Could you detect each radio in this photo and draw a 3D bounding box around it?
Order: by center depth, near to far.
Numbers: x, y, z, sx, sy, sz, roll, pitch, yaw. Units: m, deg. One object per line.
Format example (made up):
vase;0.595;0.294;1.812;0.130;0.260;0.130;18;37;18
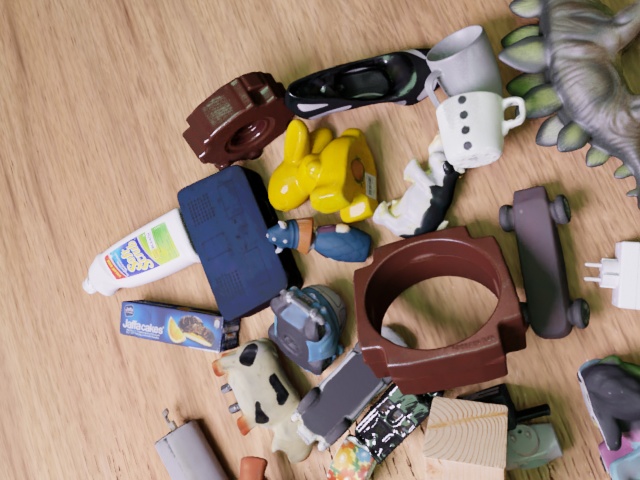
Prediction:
radio;-0.128;0.002;0.864;0.131;0.073;0.229;-26;81;16

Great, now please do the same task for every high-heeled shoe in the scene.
high-heeled shoe;0.073;-0.233;0.760;0.249;0.145;0.086;-20;82;20

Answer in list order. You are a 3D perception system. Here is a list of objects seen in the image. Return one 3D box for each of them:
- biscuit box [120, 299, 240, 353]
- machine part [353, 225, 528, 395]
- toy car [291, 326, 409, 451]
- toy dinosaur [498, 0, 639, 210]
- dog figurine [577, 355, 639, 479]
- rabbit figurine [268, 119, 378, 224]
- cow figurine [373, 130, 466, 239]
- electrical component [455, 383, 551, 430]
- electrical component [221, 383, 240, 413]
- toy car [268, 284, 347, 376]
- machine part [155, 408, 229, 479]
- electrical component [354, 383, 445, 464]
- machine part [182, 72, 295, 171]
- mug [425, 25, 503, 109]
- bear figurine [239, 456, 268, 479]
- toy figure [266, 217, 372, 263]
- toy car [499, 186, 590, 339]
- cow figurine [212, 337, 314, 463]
biscuit box;-0.238;0.142;0.902;0.203;0.062;0.059;5;89;20
machine part;0.151;0.088;0.698;0.202;0.087;0.201;-14;44;12
toy car;0.046;0.207;0.765;0.073;0.056;0.202;43;74;15
toy dinosaur;0.337;-0.244;0.690;0.199;0.105;0.471;-16;78;22
dog figurine;0.441;0.218;0.634;0.219;0.108;0.191;-14;80;15
rabbit figurine;-0.012;-0.099;0.807;0.173;0.122;0.162;-13;82;38
cow figurine;0.159;-0.072;0.763;0.098;0.068;0.167;37;103;12
electrical component;0.240;0.225;0.719;0.119;0.075;0.047;-24;81;22
electrical component;-0.116;0.243;0.875;0.094;0.021;0.063;-28;79;15
toy car;-0.011;0.118;0.796;0.109;0.161;0.103;32;55;25
machine part;-0.196;0.383;0.870;0.079;0.079;0.243;-39;76;14
electrical component;0.115;0.227;0.743;0.058;0.115;0.134;42;101;11
machine part;-0.118;-0.177;0.818;0.179;0.179;0.056;-36;79;15
mug;0.197;-0.214;0.729;0.109;0.107;0.081;-48;29;-15
bear figurine;-0.027;0.405;0.801;0.196;0.120;0.132;1;44;-5
toy figure;-0.002;0.000;0.805;0.154;0.058;0.064;12;99;-2
toy car;0.298;0.030;0.717;0.089;0.053;0.202;-13;82;40
cow figurine;-0.067;0.241;0.815;0.127;0.085;0.195;-28;83;10
